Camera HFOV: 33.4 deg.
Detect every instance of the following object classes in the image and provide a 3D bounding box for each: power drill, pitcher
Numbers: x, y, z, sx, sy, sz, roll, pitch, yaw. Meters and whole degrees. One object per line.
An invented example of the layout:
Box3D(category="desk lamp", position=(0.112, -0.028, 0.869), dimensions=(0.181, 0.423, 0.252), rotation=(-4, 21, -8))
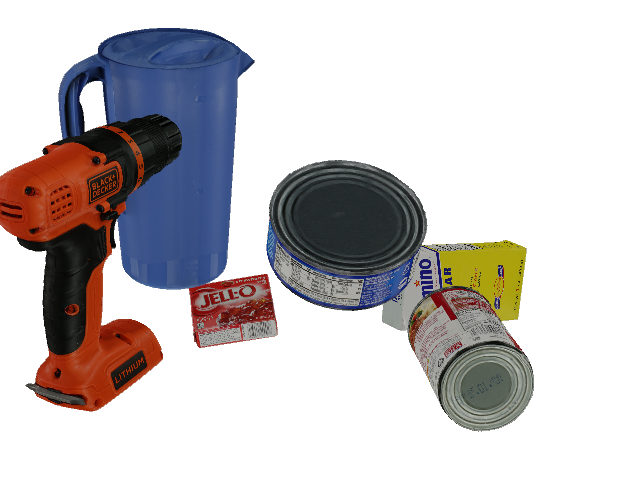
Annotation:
Box3D(category="power drill", position=(-0.155, 0.012, 0.766), dimensions=(0.057, 0.188, 0.184), rotation=(10, 24, 26))
Box3D(category="pitcher", position=(-0.155, -0.077, 1.043), dimensions=(0.149, 0.243, 0.144), rotation=(11, 27, 16))

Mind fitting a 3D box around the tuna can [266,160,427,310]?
Box3D(category="tuna can", position=(0.013, -0.003, 0.585), dimensions=(0.086, 0.086, 0.034), rotation=(0, -44, -8))

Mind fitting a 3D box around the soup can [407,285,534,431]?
Box3D(category="soup can", position=(0.105, 0.081, 0.757), dimensions=(0.068, 0.068, 0.102), rotation=(0, 19, -7))

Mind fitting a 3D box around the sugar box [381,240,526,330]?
Box3D(category="sugar box", position=(0.158, 0.051, 1.249), dimensions=(0.175, 0.093, 0.048), rotation=(-4, 14, -33))

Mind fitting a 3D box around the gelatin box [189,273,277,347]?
Box3D(category="gelatin box", position=(-0.095, 0.075, 1.151), dimensions=(0.089, 0.030, 0.073), rotation=(-8, 40, -4))
